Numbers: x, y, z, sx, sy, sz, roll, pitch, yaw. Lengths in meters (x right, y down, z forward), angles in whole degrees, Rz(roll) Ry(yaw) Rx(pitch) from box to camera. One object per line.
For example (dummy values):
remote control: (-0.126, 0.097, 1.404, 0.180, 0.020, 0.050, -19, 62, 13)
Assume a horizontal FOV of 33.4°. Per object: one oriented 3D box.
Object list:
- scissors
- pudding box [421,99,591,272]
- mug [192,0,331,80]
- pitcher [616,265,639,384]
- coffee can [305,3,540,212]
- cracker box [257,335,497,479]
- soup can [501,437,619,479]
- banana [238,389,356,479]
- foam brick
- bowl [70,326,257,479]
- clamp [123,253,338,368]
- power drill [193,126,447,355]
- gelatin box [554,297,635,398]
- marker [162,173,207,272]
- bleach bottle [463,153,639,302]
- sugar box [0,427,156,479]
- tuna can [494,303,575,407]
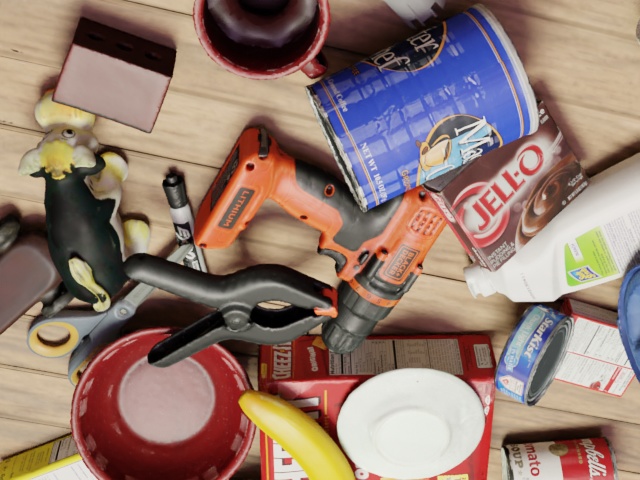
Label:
scissors: (-0.191, 0.057, 0.932, 0.096, 0.016, 0.202, 23, 124, -12)
pudding box: (0.147, -0.044, 0.844, 0.113, 0.039, 0.090, -43, 120, -8)
mug: (-0.033, -0.164, 0.758, 0.093, 0.081, 0.117, -36, 117, 20)
pitcher: (0.373, 0.054, 0.870, 0.242, 0.149, 0.145, -15, 138, -14)
coffee can: (0.073, -0.096, 0.778, 0.140, 0.103, 0.103, -25, 121, 0)
cracker box: (0.051, 0.172, 0.989, 0.213, 0.072, 0.164, -1, 123, 0)
soup can: (0.231, 0.229, 1.035, 0.102, 0.068, 0.068, -5, 124, 3)
banana: (-0.009, 0.202, 0.944, 0.070, 0.037, 0.198, -15, 123, 10)
foam brick: (-0.153, -0.124, 0.800, 0.078, 0.053, 0.051, 17, 121, -14)
bowl: (-0.137, 0.150, 0.950, 0.162, 0.055, 0.162, -1, 99, -6)
clamp: (-0.074, 0.048, 0.860, 0.171, 0.039, 0.120, -12, 136, 6)
power drill: (-0.006, 0.001, 0.885, 0.187, 0.057, 0.185, 22, 117, -18)
gelatin box: (0.250, 0.098, 0.971, 0.089, 0.030, 0.073, 16, 120, -9)
marker: (-0.112, -0.003, 0.900, 0.020, 0.020, 0.121, -8, 123, 3)
bleach bottle: (0.236, -0.015, 0.877, 0.251, 0.068, 0.102, -22, 123, 15)
sugar box: (-0.216, 0.229, 1.037, 0.176, 0.048, 0.093, -22, 120, 9)
tuna can: (0.184, 0.098, 0.916, 0.034, 0.086, 0.086, 26, 127, 26)
